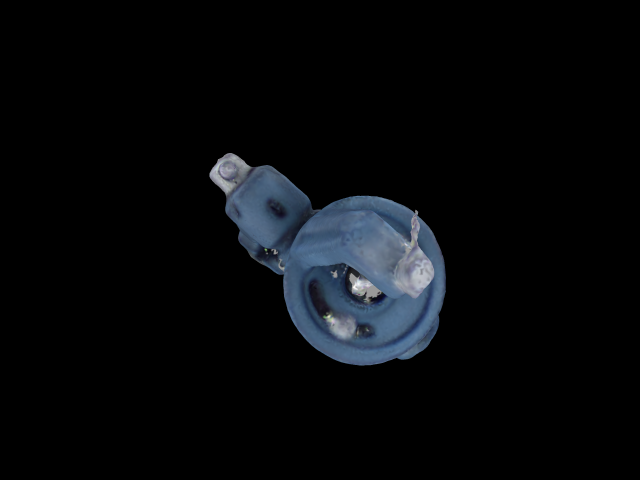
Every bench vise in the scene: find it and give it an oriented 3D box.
[{"bbox_3d":[-0.001,0.012,0.398,0.207,0.220,0.121,21,79,4],"label":"bench vise"}]
